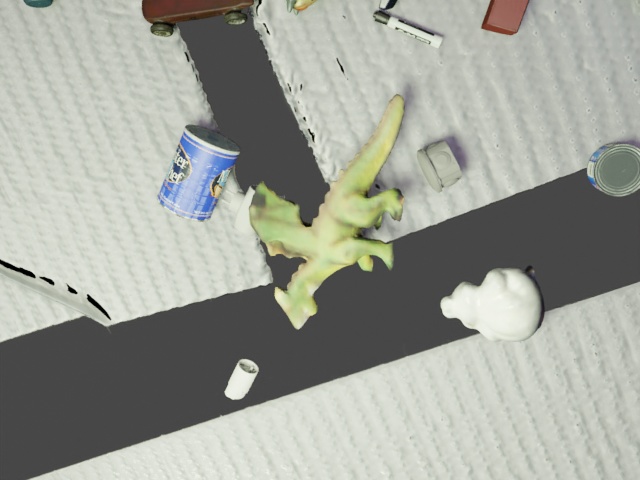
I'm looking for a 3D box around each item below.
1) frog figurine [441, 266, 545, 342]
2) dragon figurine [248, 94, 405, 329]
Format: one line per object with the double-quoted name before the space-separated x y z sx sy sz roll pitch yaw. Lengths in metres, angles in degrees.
"frog figurine" 0.296 0.112 0.893 0.159 0.125 0.134 -1 125 -4
"dragon figurine" 0.003 -0.043 0.861 0.243 0.124 0.405 3 105 -9
